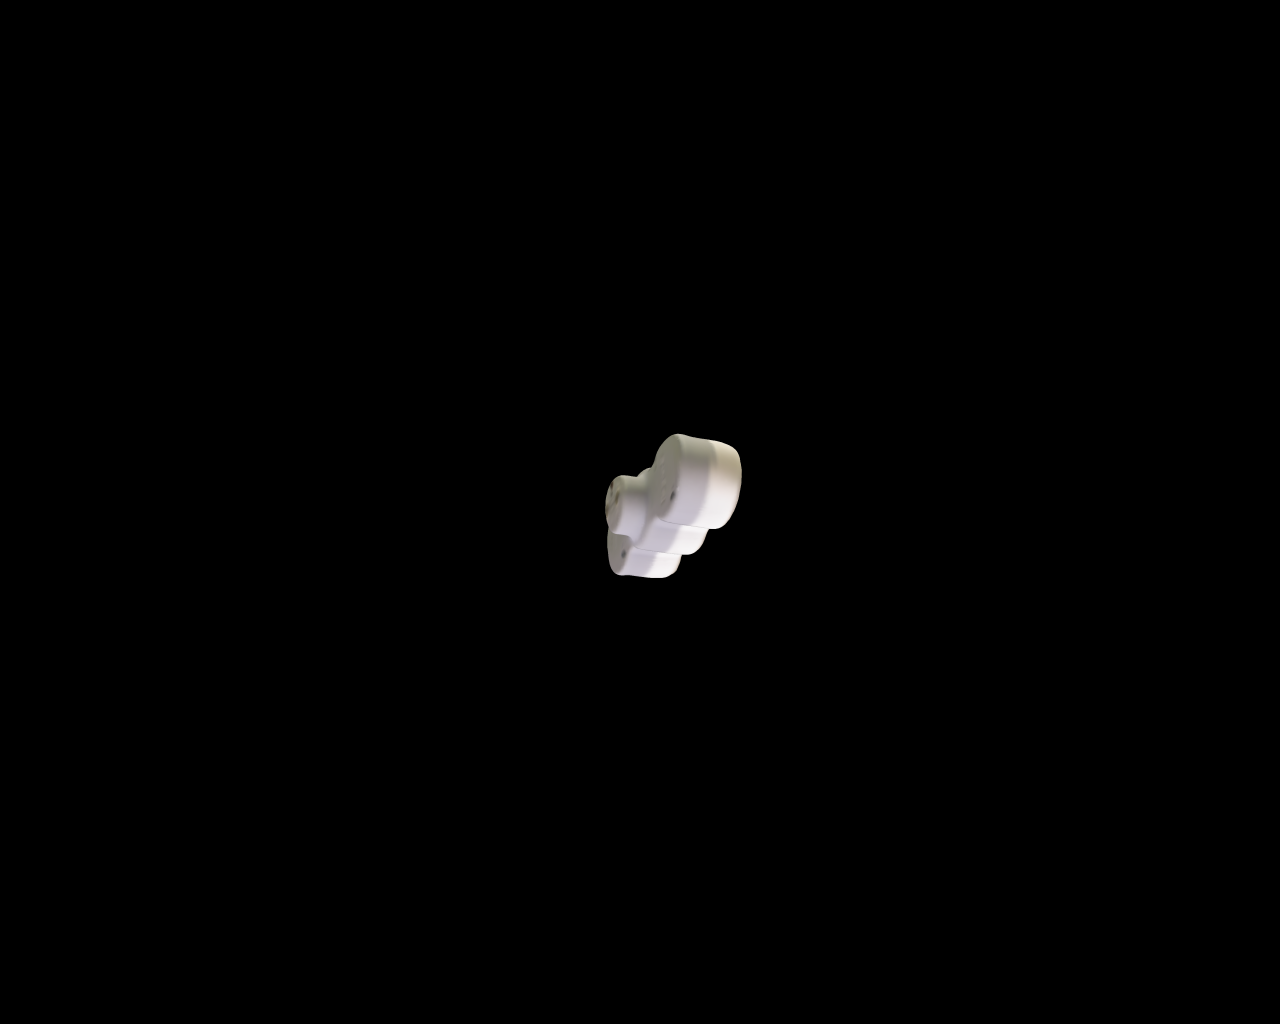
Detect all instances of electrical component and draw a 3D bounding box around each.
[{"bbox_3d":[0.001,-0.003,0.650,0.074,0.052,0.138,8,-26,-18],"label":"electrical component"}]
